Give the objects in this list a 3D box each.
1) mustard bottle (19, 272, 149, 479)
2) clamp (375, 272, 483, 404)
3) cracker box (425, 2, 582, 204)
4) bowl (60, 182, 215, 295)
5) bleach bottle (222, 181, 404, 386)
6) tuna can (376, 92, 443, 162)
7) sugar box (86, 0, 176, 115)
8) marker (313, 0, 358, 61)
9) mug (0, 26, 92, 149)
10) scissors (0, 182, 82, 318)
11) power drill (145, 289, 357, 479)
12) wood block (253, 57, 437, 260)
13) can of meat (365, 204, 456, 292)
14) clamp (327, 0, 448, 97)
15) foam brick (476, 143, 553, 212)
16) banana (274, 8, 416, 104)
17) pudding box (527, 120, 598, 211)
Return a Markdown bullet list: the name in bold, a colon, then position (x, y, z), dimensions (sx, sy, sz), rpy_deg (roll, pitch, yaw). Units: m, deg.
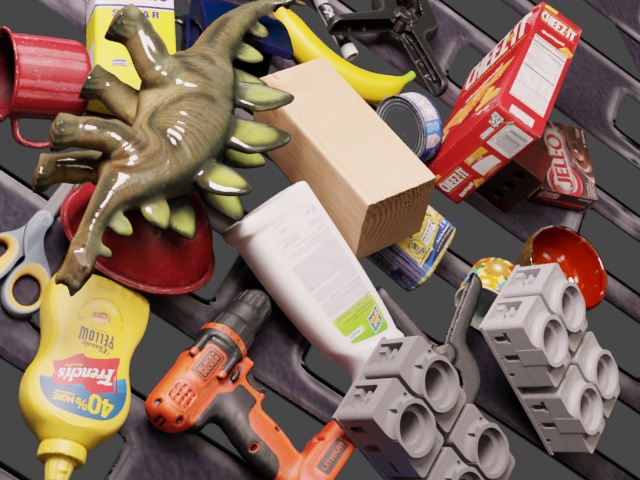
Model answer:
- **mustard bottle**: position (-0.214, 0.126, 0.945), dimensions (0.096, 0.058, 0.191), rpy_deg (23, 53, -24)
- **clamp**: position (0.136, 0.116, 1.140), dimensions (0.120, 0.039, 0.171), rpy_deg (-18, 82, -4)
- **cracker box**: position (0.219, -0.167, 1.298), dimensions (0.072, 0.164, 0.213), rpy_deg (36, 51, -9)
- **bowl**: position (-0.164, -0.022, 1.029), dimensions (0.162, 0.055, 0.162), rpy_deg (23, 32, -16)
- **bleach bottle**: position (0.011, 0.070, 1.085), dimensions (0.102, 0.068, 0.251), rpy_deg (-36, 97, -27)
- **tuna can**: position (0.104, -0.131, 1.261), dimensions (0.033, 0.086, 0.086), rpy_deg (-17, 72, -38)
- **sugar box**: position (-0.206, -0.215, 1.163), dimensions (0.093, 0.048, 0.176), rpy_deg (8, 60, -26)
- **marker**: position (0.012, -0.279, 1.341), dimensions (0.020, 0.020, 0.121), rpy_deg (-17, 72, -36)
- **mug**: position (-0.279, -0.149, 1.062), dimensions (0.081, 0.093, 0.117), rpy_deg (0, 90, -35)
- **scissors**: position (-0.258, 0.000, 1.023), dimensions (0.096, 0.016, 0.201), rpy_deg (48, 51, 1)
- **power drill**: position (-0.051, 0.155, 1.023), dimensions (0.187, 0.057, 0.184), rpy_deg (40, 51, 0)
- **wood block**: position (0.020, -0.090, 1.143), dimensions (0.090, 0.090, 0.206), rpy_deg (-24, 58, -26)
- **can of meat**: position (0.097, -0.003, 1.199), dimensions (0.084, 0.058, 0.102), rpy_deg (40, 51, -5)
- **clamp**: position (0.093, -0.275, 1.347), dimensions (0.164, 0.036, 0.210), rpy_deg (26, 39, -12)
- **foam brick**: position (0.239, -0.082, 1.313), dimensions (0.053, 0.078, 0.051), rpy_deg (37, 49, -5)
- **banana**: position (0.021, -0.215, 1.295), dimensions (0.197, 0.037, 0.069), rpy_deg (26, 54, -14)
- **pudding box**: position (0.307, -0.099, 1.386), dimensions (0.089, 0.039, 0.113), rpy_deg (10, 58, -24)
